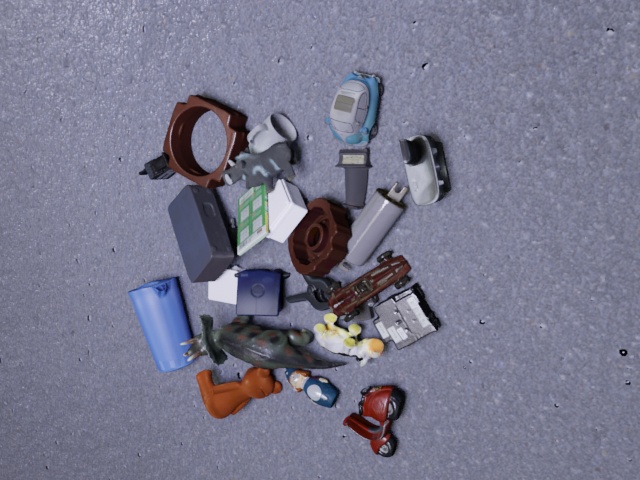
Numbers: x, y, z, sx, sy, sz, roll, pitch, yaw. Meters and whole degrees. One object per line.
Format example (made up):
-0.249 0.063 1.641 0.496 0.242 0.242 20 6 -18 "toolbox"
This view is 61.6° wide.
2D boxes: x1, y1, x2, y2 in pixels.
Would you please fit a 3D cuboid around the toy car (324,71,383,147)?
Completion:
0.072 -0.285 1.167 0.109 0.103 0.161 22 108 20 "toy car"

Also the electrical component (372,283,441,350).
0.186 0.176 1.204 0.134 0.058 0.115 -31 82 26 "electrical component"

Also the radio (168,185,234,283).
-0.300 -0.019 1.350 0.131 0.073 0.230 -42 63 39 "radio"

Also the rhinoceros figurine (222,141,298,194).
-0.141 -0.167 1.248 0.190 0.112 0.073 -18 48 29 "rhinoceros figurine"

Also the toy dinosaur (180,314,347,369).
-0.152 0.258 1.301 0.405 0.192 0.131 8 103 25 "toy dinosaur"

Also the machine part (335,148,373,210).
0.078 -0.138 1.222 0.084 0.039 0.138 -1 95 17 "machine part"

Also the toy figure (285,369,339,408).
-0.027 0.357 1.333 0.155 0.057 0.064 25 69 22 "toy figure"

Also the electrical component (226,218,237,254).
-0.226 -0.008 1.368 0.021 0.063 0.094 -10 92 26 "electrical component"

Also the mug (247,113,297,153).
-0.126 -0.235 1.269 0.107 0.109 0.081 -39 72 36 "mug"

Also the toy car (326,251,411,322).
0.108 0.100 1.196 0.202 0.053 0.089 -32 73 -1 "toy car"

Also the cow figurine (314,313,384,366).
0.069 0.245 1.258 0.168 0.068 0.098 23 140 23 "cow figurine"

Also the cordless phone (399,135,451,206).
0.200 -0.140 1.082 0.089 0.184 0.146 -11 93 22 "cordless phone"

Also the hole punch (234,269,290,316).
-0.148 0.131 1.320 0.142 0.092 0.115 0 98 6 "hole punch"

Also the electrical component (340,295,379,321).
0.087 0.152 1.253 0.102 0.045 0.078 -5 94 26 "electrical component"

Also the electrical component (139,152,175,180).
-0.429 -0.188 1.432 0.119 0.075 0.047 -28 85 22 "electrical component"

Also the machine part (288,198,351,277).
-0.003 -0.004 1.226 0.179 0.056 0.179 -23 59 45 "machine part"

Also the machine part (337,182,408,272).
0.111 -0.028 1.198 0.079 0.079 0.243 41 113 15 "machine part"

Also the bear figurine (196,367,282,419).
-0.209 0.375 1.400 0.196 0.120 0.132 -32 38 1 "bear figurine"

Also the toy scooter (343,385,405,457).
0.121 0.413 1.261 0.135 0.075 0.183 14 108 24 "toy scooter"

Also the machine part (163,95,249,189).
-0.282 -0.245 1.349 0.201 0.087 0.201 28 107 19 "machine part"
